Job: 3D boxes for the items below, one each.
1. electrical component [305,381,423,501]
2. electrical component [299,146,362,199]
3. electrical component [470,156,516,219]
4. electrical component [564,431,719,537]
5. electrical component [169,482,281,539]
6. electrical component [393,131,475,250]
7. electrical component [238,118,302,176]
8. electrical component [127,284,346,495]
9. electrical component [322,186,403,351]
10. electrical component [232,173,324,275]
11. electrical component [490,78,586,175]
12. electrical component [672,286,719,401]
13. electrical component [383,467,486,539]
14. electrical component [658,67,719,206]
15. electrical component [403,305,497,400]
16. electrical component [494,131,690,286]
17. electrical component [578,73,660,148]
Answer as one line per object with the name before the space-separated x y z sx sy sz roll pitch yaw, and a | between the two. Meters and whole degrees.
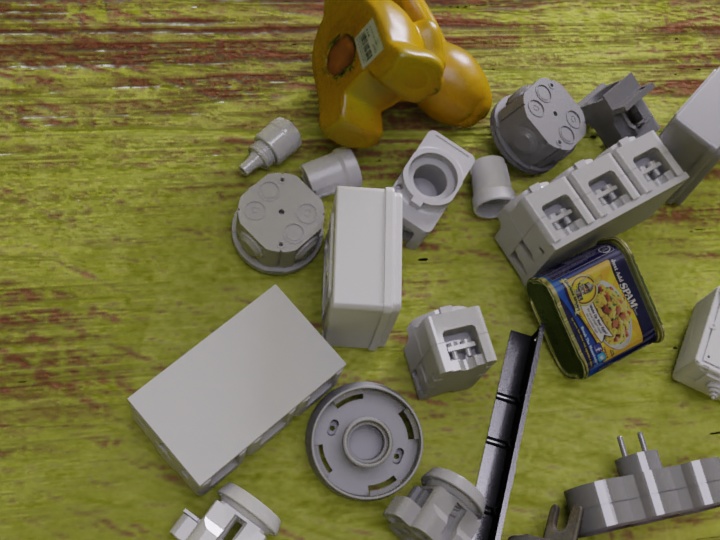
electrical component | 0.005 0.139 0.880 0.099 0.064 0.099 1 81 -4
electrical component | -0.026 -0.085 0.962 0.046 0.040 0.040 -21 74 -11
electrical component | 0.121 -0.076 0.984 0.040 0.040 0.046 -1 64 -10
electrical component | 0.236 0.172 0.898 0.138 0.052 0.073 -9 71 -12
electrical component | -0.098 0.202 0.828 0.078 0.058 0.057 36 70 5
electrical component | 0.058 -0.073 0.960 0.050 0.055 0.089 33 67 -1
electrical component | -0.083 -0.107 0.964 0.035 0.035 0.061 44 71 9
electrical component | -0.099 0.097 0.866 0.150 0.061 0.089 -38 79 -21
electrical component | 0.000 0.000 0.896 0.056 0.108 0.108 4 68 -5
electrical component | -0.070 -0.040 0.930 0.080 0.051 0.080 3 69 -8
electrical component | 0.165 -0.133 0.996 0.080 0.051 0.080 14 62 -28
electrical component | 0.319 0.074 0.946 0.062 0.061 0.096 25 67 1
electrical component | 0.064 0.195 0.856 0.078 0.058 0.057 45 63 -15
electrical component | 0.321 -0.130 1.001 0.056 0.108 0.108 40 68 10
electrical component | 0.072 0.066 0.892 0.050 0.089 0.055 -12 71 -14
electrical component | 0.203 -0.058 0.963 0.150 0.089 0.061 -27 75 -18
electrical component | 0.245 -0.145 1.016 0.042 0.081 0.063 -38 102 -21
